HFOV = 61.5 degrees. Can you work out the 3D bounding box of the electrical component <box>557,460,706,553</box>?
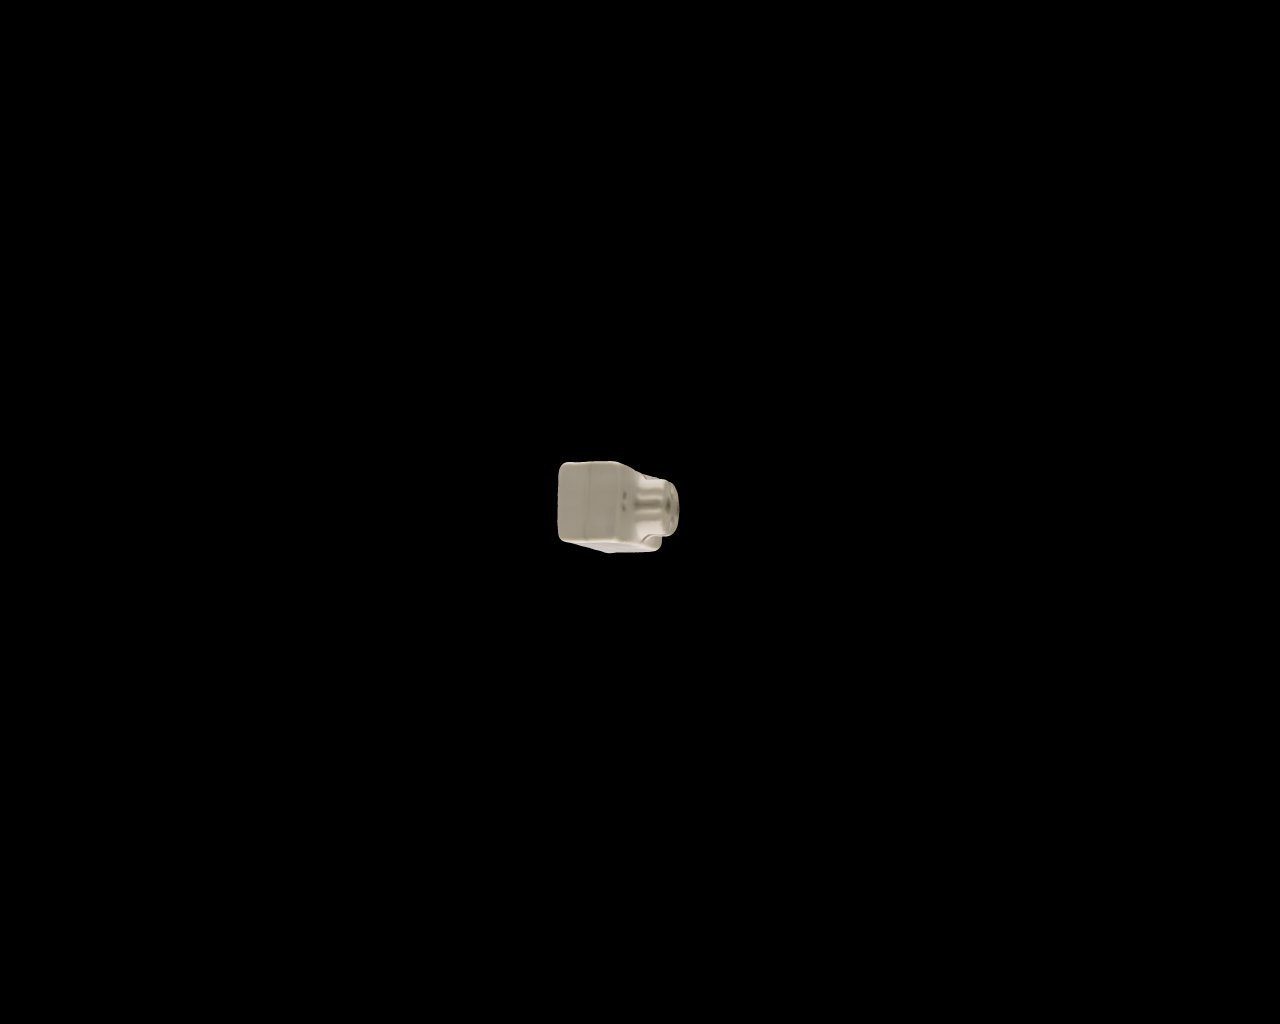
[{"bbox_3d":[0.001,-0.003,0.650,0.076,0.047,0.083,-2,-7,19],"label":"electrical component"}]
